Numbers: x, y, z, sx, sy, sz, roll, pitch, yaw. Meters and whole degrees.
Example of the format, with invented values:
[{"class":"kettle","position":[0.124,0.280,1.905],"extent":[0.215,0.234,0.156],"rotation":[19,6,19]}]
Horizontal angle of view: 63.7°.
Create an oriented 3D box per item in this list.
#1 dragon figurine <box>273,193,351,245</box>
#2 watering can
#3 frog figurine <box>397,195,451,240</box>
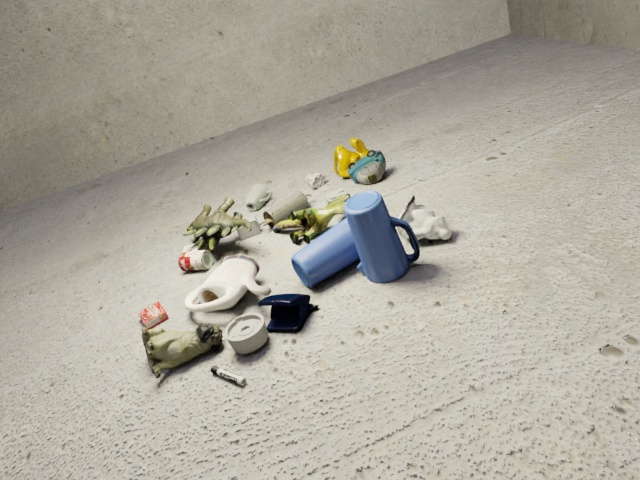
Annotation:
[{"class":"dragon figurine","position":[0.005,-0.090,1.780],"extent":[0.245,0.121,0.410],"rotation":[-28,15,-26]},{"class":"watering can","position":[-0.247,0.130,1.529],"extent":[0.345,0.102,0.229],"rotation":[-14,26,29]},{"class":"frog figurine","position":[0.317,-0.042,1.551],"extent":[0.160,0.120,0.140],"rotation":[31,35,12]}]
